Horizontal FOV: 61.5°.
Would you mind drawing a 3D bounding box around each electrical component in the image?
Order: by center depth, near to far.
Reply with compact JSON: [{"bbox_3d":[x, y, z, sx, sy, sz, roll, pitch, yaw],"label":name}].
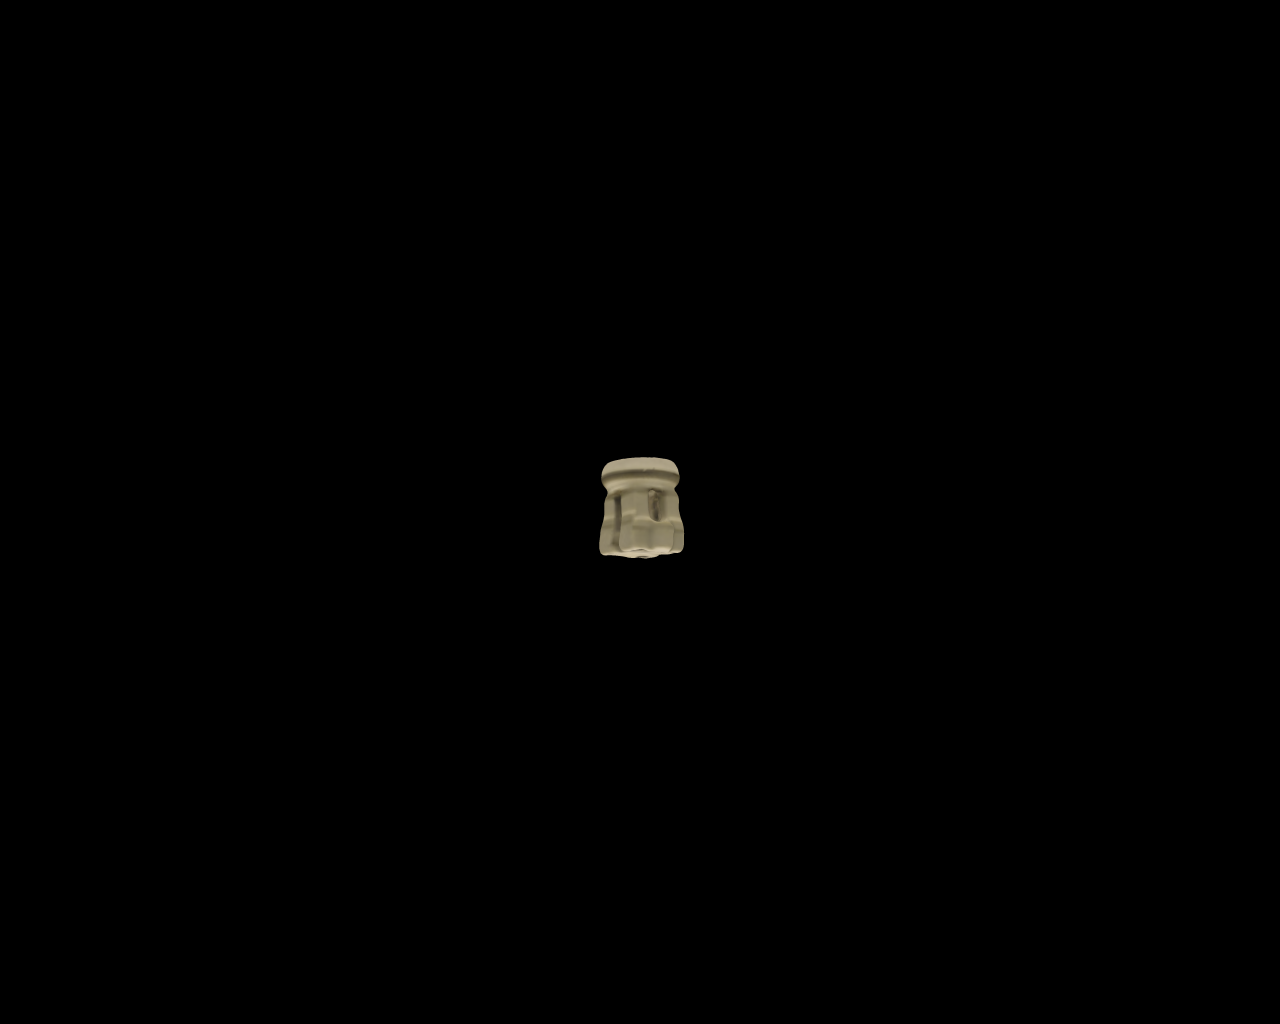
[{"bbox_3d":[0.001,-0.003,0.650,0.048,0.055,0.066,6,-11,-31],"label":"electrical component"}]
